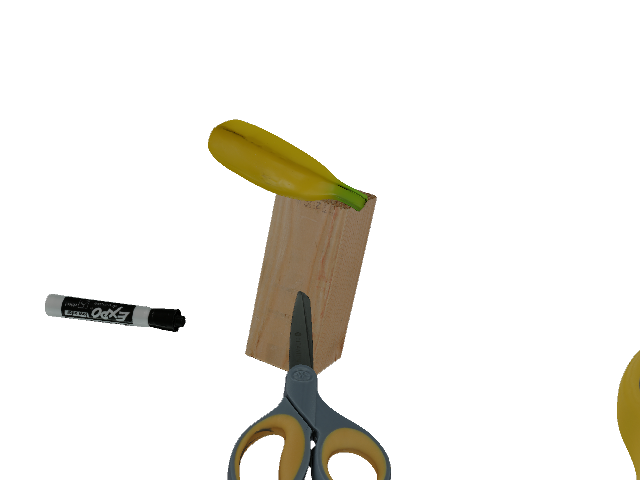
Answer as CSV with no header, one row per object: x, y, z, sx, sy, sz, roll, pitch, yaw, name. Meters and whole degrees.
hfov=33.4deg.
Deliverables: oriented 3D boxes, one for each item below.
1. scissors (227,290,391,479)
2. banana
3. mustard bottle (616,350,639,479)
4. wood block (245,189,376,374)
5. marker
0.006,0.093,0.625,0.096,0.016,0.201,12,32,10,scissors
-0.044,-0.058,0.776,0.069,0.037,0.198,38,-4,-34,banana
0.198,0.096,0.530,0.096,0.058,0.191,4,39,10,mustard bottle
-0.012,0.040,1.227,0.090,0.206,0.090,19,20,20,wood block
-0.170,0.060,0.886,0.121,0.020,0.020,6,1,14,marker
